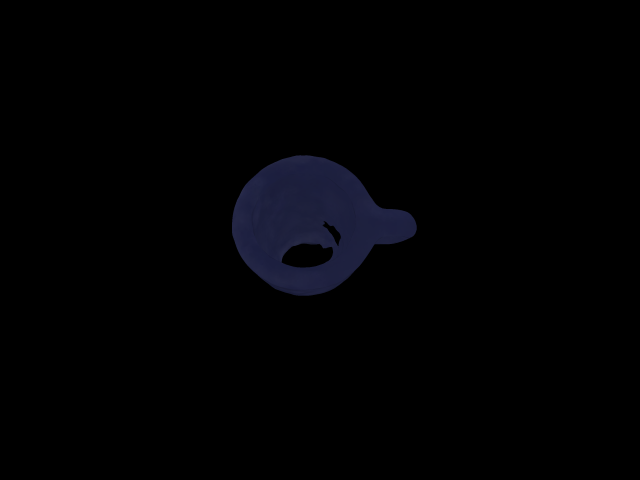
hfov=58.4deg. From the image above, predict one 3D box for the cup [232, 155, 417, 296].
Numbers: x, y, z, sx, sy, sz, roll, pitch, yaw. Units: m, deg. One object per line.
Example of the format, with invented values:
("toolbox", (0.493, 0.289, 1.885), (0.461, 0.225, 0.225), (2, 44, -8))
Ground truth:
("cup", (0.004, 0.001, 0.400), (0.117, 0.095, 0.091), (0, 69, 0))
